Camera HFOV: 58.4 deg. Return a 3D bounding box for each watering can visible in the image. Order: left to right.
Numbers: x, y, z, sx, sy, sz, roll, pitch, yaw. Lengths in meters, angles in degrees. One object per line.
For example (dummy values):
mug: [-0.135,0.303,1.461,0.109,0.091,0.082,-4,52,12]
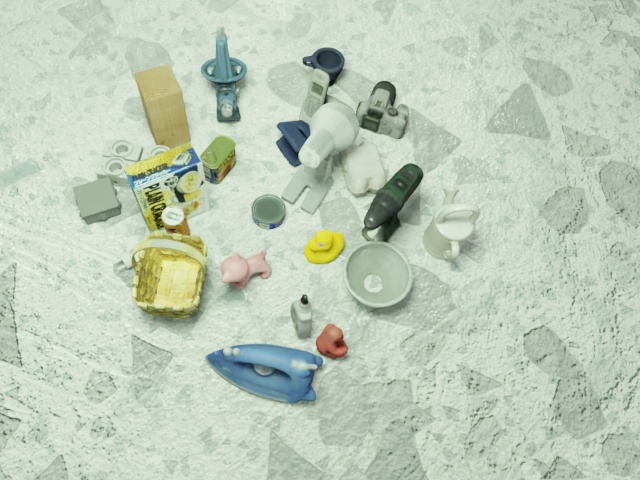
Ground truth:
watering can: [0.315,-0.044,1.374,0.101,0.194,0.172,-17,67,-14]

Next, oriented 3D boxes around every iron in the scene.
iron: [-0.123,0.261,1.208,0.258,0.141,0.118,12,63,0]

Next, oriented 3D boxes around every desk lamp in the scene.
desk lamp: [0.001,-0.204,1.407,0.118,0.213,0.203,27,64,8]

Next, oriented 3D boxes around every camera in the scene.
camera: [0.181,-0.371,1.570,0.143,0.101,0.137,19,64,3]

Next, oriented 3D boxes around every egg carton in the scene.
egg carton: [0.111,-0.187,1.491,0.107,0.069,0.150,-10,66,-11]

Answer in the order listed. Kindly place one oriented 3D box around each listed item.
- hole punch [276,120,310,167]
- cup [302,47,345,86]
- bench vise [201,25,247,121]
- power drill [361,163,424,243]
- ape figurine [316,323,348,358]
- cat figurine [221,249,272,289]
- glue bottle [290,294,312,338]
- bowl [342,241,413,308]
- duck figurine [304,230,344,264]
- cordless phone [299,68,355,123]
hole punch: [-0.054,-0.267,1.500,0.101,0.091,0.108,-30,71,-18]
cup: [0.007,-0.477,1.607,0.118,0.095,0.091,2,64,-5]
bench vise: [-0.237,-0.428,1.487,0.122,0.220,0.207,-21,68,-15]
power drill: [0.161,-0.070,1.362,0.075,0.208,0.230,33,65,10]
ape figurine: [0.029,0.220,1.272,0.076,0.092,0.078,-3,64,-7]
cat figurine: [-0.175,0.059,1.314,0.128,0.118,0.067,-27,70,-17]
glue bottle: [-0.038,0.155,1.251,0.037,0.173,0.078,-12,66,-11]
bowl: [0.131,0.091,1.355,0.167,0.075,0.167,2,64,-5]
duck figurine: [0.013,0.005,1.378,0.105,0.086,0.077,-24,69,-16]
cordless phone: [0.025,-0.354,1.498,0.147,0.185,0.094,27,65,8]
